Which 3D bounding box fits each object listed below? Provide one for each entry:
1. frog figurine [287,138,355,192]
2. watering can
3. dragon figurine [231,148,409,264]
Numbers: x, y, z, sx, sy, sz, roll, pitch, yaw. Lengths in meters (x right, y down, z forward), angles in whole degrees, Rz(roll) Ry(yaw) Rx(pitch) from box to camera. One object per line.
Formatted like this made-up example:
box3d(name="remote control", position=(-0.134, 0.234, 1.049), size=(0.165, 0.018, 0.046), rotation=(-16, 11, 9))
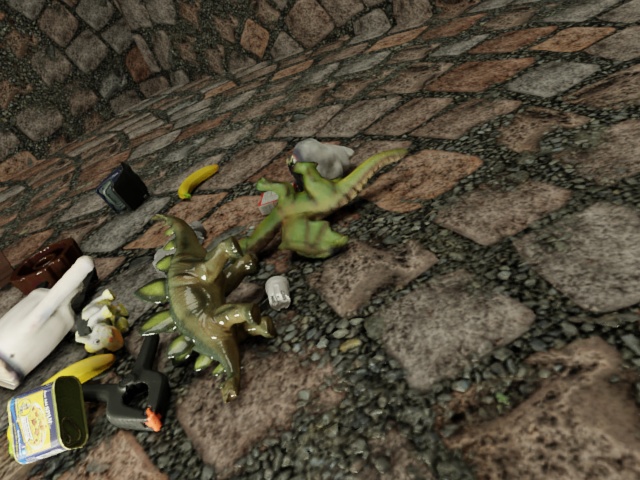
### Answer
box3d(name="frog figurine", position=(0.015, -0.180, 1.180), size=(0.160, 0.120, 0.140), rotation=(-24, 53, -15))
box3d(name="watering can", position=(-0.509, 0.148, 0.924), size=(0.342, 0.103, 0.229), rotation=(-36, 17, 51))
box3d(name="dragon figurine", position=(0.003, -0.051, 1.016), size=(0.409, 0.119, 0.249), rotation=(-20, 44, 9))
